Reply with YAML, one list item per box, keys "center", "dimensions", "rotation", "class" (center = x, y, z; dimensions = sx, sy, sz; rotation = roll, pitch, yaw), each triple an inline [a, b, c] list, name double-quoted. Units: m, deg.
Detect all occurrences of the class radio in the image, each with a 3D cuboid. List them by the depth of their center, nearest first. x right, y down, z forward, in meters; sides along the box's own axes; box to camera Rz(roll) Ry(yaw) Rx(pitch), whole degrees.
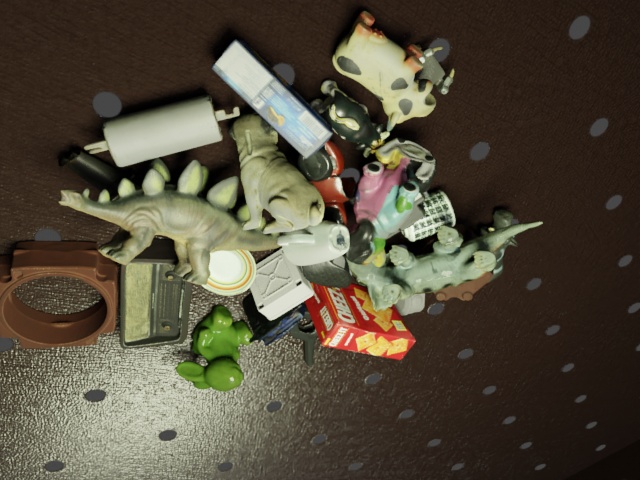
- center: [-0.319, 0.106, 1.044]
  dimensions: [0.131, 0.073, 0.229]
  rotation: [1, 127, -20]
  class: "radio"

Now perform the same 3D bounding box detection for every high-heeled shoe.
- center: [-0.002, -0.003, 1.061]
  dimensions: [0.086, 0.145, 0.248]
  rotation: [-15, 149, 18]
  class: "high-heeled shoe"

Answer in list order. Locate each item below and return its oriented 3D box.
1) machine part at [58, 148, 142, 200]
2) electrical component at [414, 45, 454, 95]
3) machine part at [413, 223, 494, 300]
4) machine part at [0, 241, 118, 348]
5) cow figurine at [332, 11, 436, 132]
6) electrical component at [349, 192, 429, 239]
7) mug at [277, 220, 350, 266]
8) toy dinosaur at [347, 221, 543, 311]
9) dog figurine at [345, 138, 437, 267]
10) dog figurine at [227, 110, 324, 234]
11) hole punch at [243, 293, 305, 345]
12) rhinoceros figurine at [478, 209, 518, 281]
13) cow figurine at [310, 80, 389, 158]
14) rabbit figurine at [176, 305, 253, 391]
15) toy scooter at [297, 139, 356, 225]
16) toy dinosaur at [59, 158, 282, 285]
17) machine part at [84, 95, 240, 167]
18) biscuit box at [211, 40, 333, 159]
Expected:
- center: [-0.359, -0.104, 0.888]
  dimensions: [0.084, 0.039, 0.138]
  rotation: [-38, 132, 23]
  class: "machine part"
- center: [0.184, -0.290, 0.926]
  dimensions: [0.078, 0.045, 0.102]
  rotation: [-36, 130, 9]
  class: "electrical component"
- center: [0.292, 0.052, 1.180]
  dimensions: [0.180, 0.056, 0.179]
  rotation: [7, 120, 13]
  class: "machine part"
- center: [-0.476, 0.103, 0.979]
  dimensions: [0.201, 0.087, 0.200]
  rotation: [2, 127, -19]
  class: "machine part"
- center: [0.109, -0.264, 0.881]
  dimensions: [0.195, 0.085, 0.127]
  rotation: [28, 135, -19]
  class: "cow figurine"
- center: [0.141, -0.072, 1.041]
  dimensions: [0.134, 0.058, 0.115]
  rotation: [-33, 93, 14]
  class: "electrical component"
- center: [-0.010, -0.002, 0.902]
  dimensions: [0.109, 0.080, 0.107]
  rotation: [13, 166, -42]
  class: "mug"
- center: [0.236, 0.053, 1.091]
  dimensions: [0.405, 0.131, 0.192]
  rotation: [-13, 170, 11]
  class: "toy dinosaur"
- center: [0.114, -0.053, 0.972]
  dimensions: [0.109, 0.191, 0.219]
  rotation: [30, 136, 12]
  class: "dog figurine"
- center: [-0.068, -0.116, 0.869]
  dimensions: [0.121, 0.173, 0.190]
  rotation: [-28, 115, -51]
  class: "dog figurine"
- center: [-0.089, 0.157, 1.146]
  dimensions: [0.142, 0.116, 0.092]
  rotation: [-37, 138, 11]
  class: "hole punch"
- center: [0.398, 0.017, 1.230]
  dimensions: [0.112, 0.073, 0.190]
  rotation: [-12, 130, -9]
  class: "rhinoceros figurine"
- center: [0.065, -0.196, 0.926]
  dimensions: [0.167, 0.098, 0.068]
  rotation: [30, 106, -35]
  class: "cow figurine"
- center: [-0.221, 0.246, 1.127]
  dimensions: [0.159, 0.170, 0.121]
  rotation: [-30, 130, 4]
  class: "rabbit figurine"
- center: [0.021, -0.113, 0.975]
  dimensions: [0.075, 0.135, 0.183]
  rotation: [-6, 116, 25]
  class: "toy scooter"
- center: [-0.206, -0.027, 0.917]
  dimensions: [0.471, 0.105, 0.198]
  rotation: [20, 90, -47]
  class: "toy dinosaur"
- center: [-0.245, -0.172, 0.847]
  dimensions: [0.243, 0.079, 0.079]
  rotation: [-17, 131, -7]
  class: "machine part"
- center: [-0.070, -0.218, 0.834]
  dimensions: [0.202, 0.063, 0.059]
  rotation: [42, 106, -14]
  class: "biscuit box"
